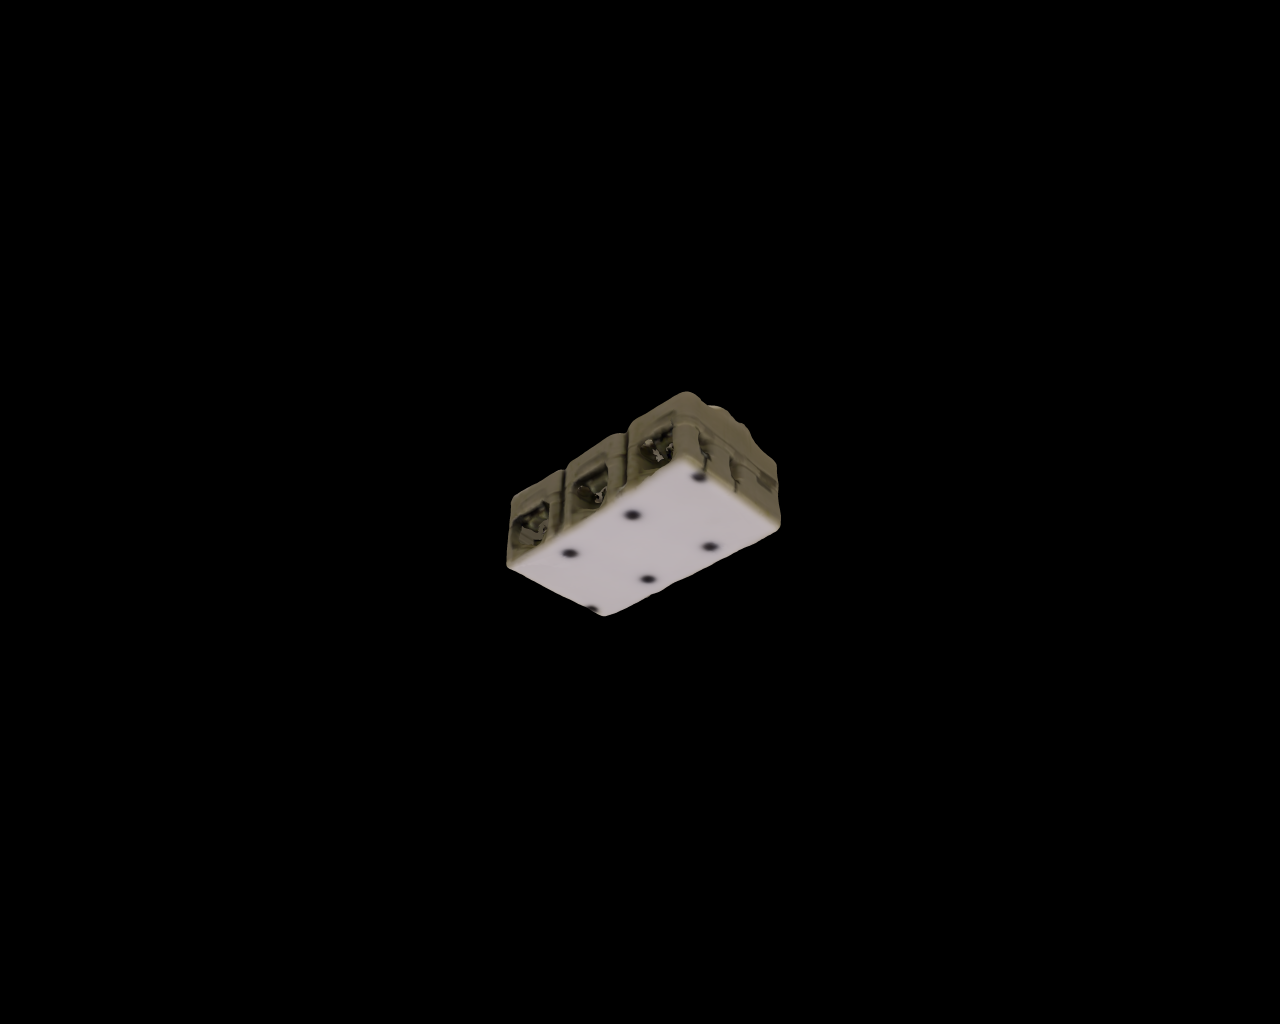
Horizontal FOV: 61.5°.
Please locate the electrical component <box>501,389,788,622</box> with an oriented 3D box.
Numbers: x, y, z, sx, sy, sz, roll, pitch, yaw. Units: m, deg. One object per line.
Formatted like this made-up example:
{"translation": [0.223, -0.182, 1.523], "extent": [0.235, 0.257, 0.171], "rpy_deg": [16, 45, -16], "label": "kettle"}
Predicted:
{"translation": [0.001, -0.003, 0.650], "extent": [0.150, 0.062, 0.089], "rpy_deg": [-29, -46, 33], "label": "electrical component"}
